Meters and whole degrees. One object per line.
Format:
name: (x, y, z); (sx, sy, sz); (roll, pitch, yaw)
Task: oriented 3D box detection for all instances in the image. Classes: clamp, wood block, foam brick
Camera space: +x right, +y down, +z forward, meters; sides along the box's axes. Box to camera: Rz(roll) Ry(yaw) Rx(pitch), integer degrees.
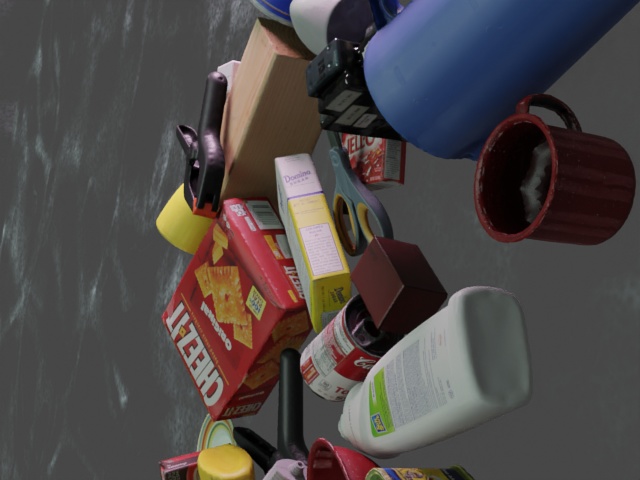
clamp: (-0.130, -0.106, 1.221); (0.120, 0.039, 0.171); (119, 148, -44)
clamp: (-0.041, 0.246, 1.160); (0.165, 0.036, 0.210); (-54, 41, 44)
wood block: (-0.056, -0.137, 1.226); (0.206, 0.090, 0.090); (-66, 31, 31)
foam brick: (0.071, 0.042, 0.974); (0.053, 0.051, 0.078); (-60, 34, 27)

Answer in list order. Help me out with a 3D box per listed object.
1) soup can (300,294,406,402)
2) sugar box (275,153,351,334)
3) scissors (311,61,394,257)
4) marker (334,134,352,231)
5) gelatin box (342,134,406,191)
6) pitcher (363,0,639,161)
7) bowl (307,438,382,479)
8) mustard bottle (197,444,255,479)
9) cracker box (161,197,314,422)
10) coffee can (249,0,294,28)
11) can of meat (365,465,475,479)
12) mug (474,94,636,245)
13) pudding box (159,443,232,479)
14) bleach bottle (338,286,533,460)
soup can: (0.031, 0.105, 1.022); (0.102, 0.068, 0.068); (-50, 41, 47)
sugar box: (-0.007, 0.001, 1.115); (0.093, 0.048, 0.176); (87, 171, -50)
scissors: (0.032, -0.070, 1.038); (0.096, 0.016, 0.202); (27, 133, 49)
marker: (0.028, -0.070, 1.123); (0.020, 0.020, 0.121); (-6, 78, 62)
gelatin box: (0.052, -0.088, 1.069); (0.089, 0.030, 0.073); (-8, 77, 62)
pitcher: (0.143, -0.183, 0.804); (0.243, 0.149, 0.145); (-42, 34, 47)
bowl: (0.037, 0.256, 0.962); (0.162, 0.055, 0.162); (174, 90, -73)
mustard bottle: (-0.091, 0.330, 1.182); (0.096, 0.058, 0.191); (-160, 61, -67)
cracker box: (-0.093, 0.081, 1.227); (0.164, 0.071, 0.214); (59, 134, 30)
coffee can: (-0.011, -0.316, 1.167); (0.140, 0.102, 0.103); (-61, 34, 36)
can of meat: (0.091, 0.224, 0.858); (0.102, 0.083, 0.057); (40, 119, 59)
mug: (0.170, -0.051, 0.774); (0.093, 0.081, 0.117); (-36, 52, 55)
pudding box: (-0.133, 0.301, 1.236); (0.039, 0.090, 0.113); (-150, 51, -66)
bleach bottle: (0.083, 0.127, 0.923); (0.251, 0.068, 0.102); (-40, 50, 56)
